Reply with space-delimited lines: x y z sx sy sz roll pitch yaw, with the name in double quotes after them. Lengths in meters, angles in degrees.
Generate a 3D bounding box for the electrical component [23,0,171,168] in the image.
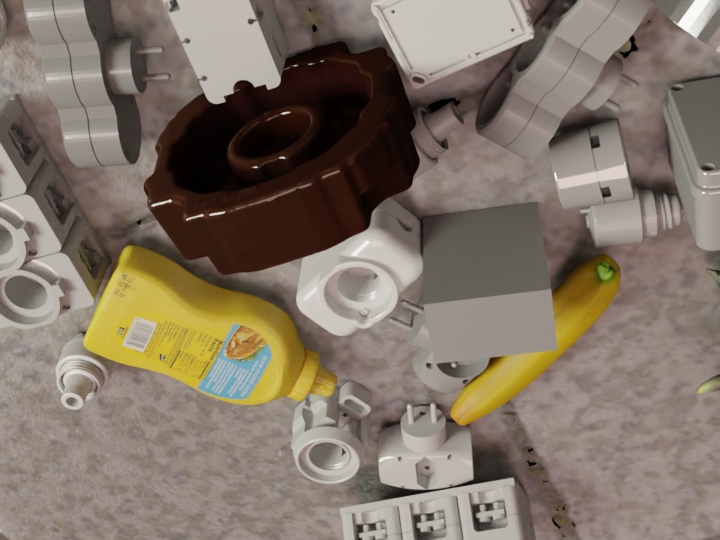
-0.160 -0.131 0.695 0.074 0.052 0.138 -3 126 6 "electrical component"

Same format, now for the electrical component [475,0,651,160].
0.141 -0.125 0.680 0.074 0.052 0.138 26 123 -15 "electrical component"

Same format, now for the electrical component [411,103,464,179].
0.040 -0.088 0.719 0.062 0.043 0.043 -32 118 22 "electrical component"

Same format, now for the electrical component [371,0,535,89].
0.062 -0.164 0.651 0.096 0.061 0.061 -21 122 18 "electrical component"

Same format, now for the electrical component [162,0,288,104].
-0.083 -0.159 0.667 0.050 0.055 0.089 -13 124 13 "electrical component"

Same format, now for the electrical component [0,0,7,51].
-0.262 -0.159 0.687 0.062 0.048 0.048 1 126 11 "electrical component"

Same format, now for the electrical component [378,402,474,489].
0.053 0.139 0.884 0.077 0.043 0.079 -3 125 6 "electrical component"

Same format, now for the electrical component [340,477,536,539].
0.070 0.228 0.915 0.150 0.061 0.089 -13 155 12 "electrical component"

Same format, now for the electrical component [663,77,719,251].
0.239 -0.072 0.677 0.078 0.113 0.057 -8 128 9 "electrical component"

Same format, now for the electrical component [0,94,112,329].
-0.255 -0.035 0.764 0.089 0.061 0.150 -14 124 13 "electrical component"

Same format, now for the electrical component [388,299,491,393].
0.061 0.046 0.815 0.079 0.044 0.077 24 124 -13 "electrical component"

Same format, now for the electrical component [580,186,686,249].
0.193 -0.038 0.748 0.078 0.040 0.040 -7 125 9 "electrical component"

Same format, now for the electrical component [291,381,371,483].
-0.024 0.136 0.878 0.058 0.057 0.078 35 121 -20 "electrical component"

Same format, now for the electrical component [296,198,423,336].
0.000 0.000 0.776 0.054 0.059 0.095 36 120 -21 "electrical component"

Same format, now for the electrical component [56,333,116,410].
-0.219 0.083 0.848 0.043 0.062 0.043 2 126 2 "electrical component"

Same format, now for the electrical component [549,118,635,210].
0.155 -0.069 0.720 0.047 0.055 0.055 -12 125 17 "electrical component"
